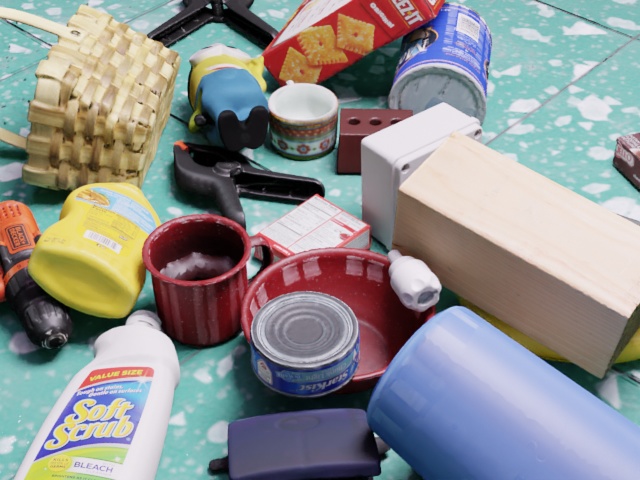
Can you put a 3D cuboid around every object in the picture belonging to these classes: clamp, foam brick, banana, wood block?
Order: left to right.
[{"bbox_3d":[-0.120,-0.292,1.349,0.164,0.036,0.210,4,40,5],"label":"clamp"},{"bbox_3d":[-0.094,-0.055,1.061,0.172,0.039,0.120,20,28,30],"label":"clamp"},{"bbox_3d":[0.057,-0.103,1.110,0.078,0.051,0.053,1,40,3],"label":"foam brick"},{"bbox_3d":[0.170,0.009,0.875,0.206,0.091,0.090,31,57,22],"label":"wood block"},{"bbox_3d":[0.204,0.075,0.909,0.198,0.037,0.069,13,45,15],"label":"banana"}]

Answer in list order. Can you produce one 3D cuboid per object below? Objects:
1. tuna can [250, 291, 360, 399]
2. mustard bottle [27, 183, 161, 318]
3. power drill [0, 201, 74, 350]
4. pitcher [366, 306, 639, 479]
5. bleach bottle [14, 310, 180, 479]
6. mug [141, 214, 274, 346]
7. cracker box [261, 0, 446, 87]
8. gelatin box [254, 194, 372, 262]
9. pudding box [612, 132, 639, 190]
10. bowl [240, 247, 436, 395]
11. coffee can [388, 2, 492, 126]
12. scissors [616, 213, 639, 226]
[{"bbox_3d":[-0.011,0.079,0.823,0.086,0.034,0.086,-1,40,1],"label":"tuna can"},{"bbox_3d":[-0.194,-0.005,0.973,0.096,0.058,0.191,26,25,-9],"label":"mustard bottle"},{"bbox_3d":[-0.321,0.049,0.936,0.187,0.057,0.185,-15,42,-19],"label":"power drill"},{"bbox_3d":[0.145,0.163,0.703,0.243,0.145,0.149,38,48,20],"label":"pitcher"},{"bbox_3d":[-0.169,0.146,0.814,0.102,0.068,0.250,3,38,4],"label":"bleach bottle"},{"bbox_3d":[-0.093,0.033,0.929,0.117,0.081,0.093,-23,45,-24],"label":"mug"},{"bbox_3d":[0.053,-0.262,1.201,0.214,0.072,0.164,-23,25,38],"label":"cracker box"},{"bbox_3d":[-0.006,0.001,1.006,0.073,0.030,0.089,31,49,33],"label":"gelatin box"},{"bbox_3d":[0.365,-0.072,1.079,0.090,0.039,0.113,-14,42,-15],"label":"pudding box"},{"bbox_3d":[0.015,0.077,0.896,0.162,0.055,0.162,-1,41,0],"label":"bowl"},{"bbox_3d":[0.133,-0.181,1.161,0.103,0.103,0.140,6,40,8],"label":"coffee can"},{"bbox_3d":[0.346,-0.010,1.003,0.202,0.016,0.096,34,55,24],"label":"scissors"}]
